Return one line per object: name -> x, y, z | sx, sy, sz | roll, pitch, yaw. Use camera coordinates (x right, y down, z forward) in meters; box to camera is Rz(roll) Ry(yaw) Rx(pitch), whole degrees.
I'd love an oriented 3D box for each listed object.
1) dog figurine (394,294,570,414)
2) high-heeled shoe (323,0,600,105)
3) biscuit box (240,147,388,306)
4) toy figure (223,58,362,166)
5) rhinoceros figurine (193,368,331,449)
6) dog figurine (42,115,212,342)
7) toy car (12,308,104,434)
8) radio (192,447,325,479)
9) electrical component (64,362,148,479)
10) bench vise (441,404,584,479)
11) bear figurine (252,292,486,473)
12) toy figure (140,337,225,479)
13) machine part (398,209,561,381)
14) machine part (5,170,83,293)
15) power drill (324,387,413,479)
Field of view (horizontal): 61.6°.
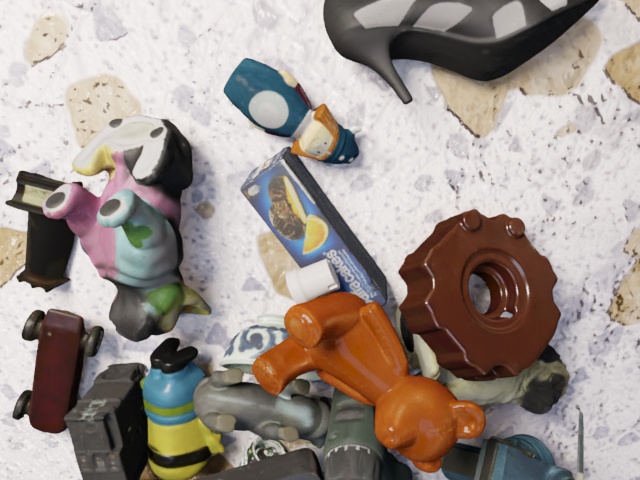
dog figurine -> 0.193, 0.125, 0.630 | 0.191, 0.121, 0.172 | -11, 114, -9
high-heeled shoe -> 0.130, -0.226, 0.517 | 0.249, 0.086, 0.145 | -26, 78, -6
biscuit box -> -0.001, -0.002, 0.596 | 0.059, 0.063, 0.202 | -33, 106, 16
toy figure -> -0.025, -0.123, 0.556 | 0.154, 0.058, 0.064 | 34, 148, -12
rhinoceros figurine -> -0.058, 0.210, 0.645 | 0.190, 0.073, 0.112 | 17, 147, -22
dog figurine -> -0.182, 0.000, 0.587 | 0.109, 0.191, 0.219 | 6, 143, 19
toy car -> -0.330, 0.165, 0.680 | 0.089, 0.053, 0.202 | 17, 115, -6
radio -> -0.095, 0.351, 0.654 | 0.230, 0.073, 0.131 | -15, 96, -8
electrical component -> -0.252, 0.238, 0.672 | 0.058, 0.115, 0.134 | -4, 111, 8
bench vise -> 0.271, 0.297, 0.644 | 0.240, 0.129, 0.223 | 26, 148, -17
bear figurine -> 0.049, 0.148, 0.525 | 0.196, 0.132, 0.120 | 50, 128, 19
toy figure -> -0.181, 0.216, 0.675 | 0.089, 0.082, 0.179 | -16, 116, -25
machine part -> 0.170, 0.056, 0.563 | 0.179, 0.056, 0.179 | 5, 75, -21
machine part -> -0.317, -0.009, 0.622 | 0.084, 0.039, 0.138 | 9, 110, -10
power drill -> 0.054, 0.273, 0.626 | 0.086, 0.232, 0.207 | -15, 126, 16
